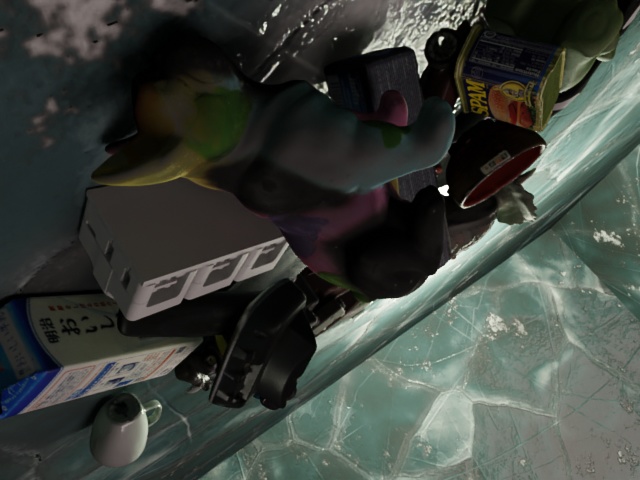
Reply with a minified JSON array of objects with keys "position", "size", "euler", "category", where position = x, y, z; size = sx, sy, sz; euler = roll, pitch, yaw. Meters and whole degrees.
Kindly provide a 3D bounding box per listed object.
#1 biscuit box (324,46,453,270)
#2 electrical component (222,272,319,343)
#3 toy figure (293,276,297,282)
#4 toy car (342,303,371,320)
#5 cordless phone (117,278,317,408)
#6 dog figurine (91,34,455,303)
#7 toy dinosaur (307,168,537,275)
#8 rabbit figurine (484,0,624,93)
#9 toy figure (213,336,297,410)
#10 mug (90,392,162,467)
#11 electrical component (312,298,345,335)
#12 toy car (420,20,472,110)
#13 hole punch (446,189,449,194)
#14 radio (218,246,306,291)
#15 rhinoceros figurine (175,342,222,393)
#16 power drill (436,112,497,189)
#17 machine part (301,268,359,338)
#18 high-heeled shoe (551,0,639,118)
[{"position":[0.063,-0.064,0.481],"size":[0.063,0.059,0.202],"euler":[-26,114,-30],"category":"biscuit box"},{"position":[-0.071,0.086,0.697],"size":[0.134,0.115,0.058],"euler":[-22,158,-37],"category":"electrical component"},{"position":[0.000,0.000,0.711],"size":[0.154,0.064,0.058],"euler":[-29,-167,-16],"category":"toy figure"},{"position":[0.103,0.088,1.092],"size":[0.202,0.073,0.056],"euler":[-33,162,-13],"category":"toy car"},{"position":[-0.109,0.107,0.535],"size":[0.184,0.089,0.146],"euler":[5,129,-27],"category":"cordless phone"},{"position":[-0.033,-0.038,0.367],"size":[0.219,0.109,0.191],"euler":[-5,115,-11],"category":"dog figurine"},{"position":[0.183,-0.024,0.801],"size":[0.405,0.131,0.192],"euler":[-24,172,-39],"category":"toy dinosaur"},{"position":[0.269,-0.237,0.545],"size":[0.170,0.121,0.159],"euler":[-56,147,-1],"category":"rabbit figurine"},{"position":[-0.097,0.160,0.746],"size":[0.082,0.180,0.089],"euler":[-11,128,-32],"category":"toy figure"},{"position":[-0.290,0.277,0.814],"size":[0.109,0.081,0.107],"euler":[-16,144,-36],"category":"mug"},{"position":[0.008,0.110,0.780],"size":[0.063,0.021,0.094],"euler":[-37,160,-1],"category":"electrical component"},{"position":[0.111,-0.125,0.563],"size":[0.089,0.053,0.202],"euler":[-2,113,-59],"category":"toy car"},{"position":[0.322,-0.099,1.031],"size":[0.142,0.092,0.116],"euler":[-51,161,26],"category":"hole punch"},{"position":[-0.045,-0.011,0.586],"size":[0.229,0.073,0.131],"euler":[-41,162,14],"category":"radio"},{"position":[-0.162,0.193,0.874],"size":[0.112,0.073,0.190],"euler":[-30,165,13],"category":"rhinoceros figurine"},{"position":[0.164,-0.128,0.678],"size":[0.232,0.086,0.207],"euler":[-13,146,-54],"category":"power drill"},{"position":[-0.015,0.096,0.875],"size":[0.201,0.087,0.201],"euler":[-16,152,-51],"category":"machine part"},{"position":[0.318,-0.235,0.667],"size":[0.248,0.086,0.145],"euler":[-60,175,13],"category":"high-heeled shoe"}]
